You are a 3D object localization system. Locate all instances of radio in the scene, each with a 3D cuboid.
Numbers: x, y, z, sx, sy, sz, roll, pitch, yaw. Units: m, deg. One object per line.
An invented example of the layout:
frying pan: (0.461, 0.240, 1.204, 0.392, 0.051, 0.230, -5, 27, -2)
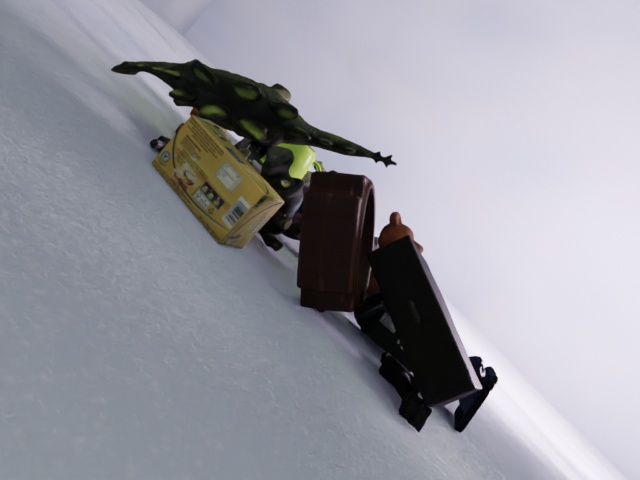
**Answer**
radio: (0.151, 0.119, 0.773, 0.131, 0.073, 0.230, 42, 27, -61)

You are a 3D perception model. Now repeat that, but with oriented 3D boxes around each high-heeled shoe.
high-heeled shoe: (-0.138, -0.196, 1.151, 0.086, 0.145, 0.249, 42, 7, -9)

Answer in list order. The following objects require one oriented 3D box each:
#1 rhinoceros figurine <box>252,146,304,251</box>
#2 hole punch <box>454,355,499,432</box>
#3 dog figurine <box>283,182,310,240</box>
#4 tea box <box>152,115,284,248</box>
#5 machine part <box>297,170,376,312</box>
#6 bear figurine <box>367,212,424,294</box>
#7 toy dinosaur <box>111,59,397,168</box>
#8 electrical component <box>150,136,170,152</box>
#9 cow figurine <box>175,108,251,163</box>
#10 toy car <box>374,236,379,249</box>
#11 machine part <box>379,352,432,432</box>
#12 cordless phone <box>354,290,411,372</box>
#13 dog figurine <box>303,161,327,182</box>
rhinoceros figurine: (-0.065, -0.066, 0.841, 0.112, 0.073, 0.190, 48, -28, 20)
hole punch: (0.237, 0.245, 0.918, 0.092, 0.115, 0.142, 38, 7, 14)
dog figurine: (-0.002, -0.003, 1.027, 0.108, 0.192, 0.219, -37, 111, -64)
tea box: (-0.144, -0.081, 0.753, 0.170, 0.098, 0.068, 49, 11, 19)
machine part: (0.032, 0.002, 0.811, 0.087, 0.200, 0.201, 6, 2, 13)
bear figurine: (0.159, 0.050, 1.050, 0.132, 0.196, 0.120, 17, -34, 23)
toy dinosaur: (-0.106, -0.206, 0.864, 0.471, 0.105, 0.199, 16, 15, -6)
electrical component: (-0.230, -0.135, 0.855, 0.063, 0.021, 0.094, 45, 8, 8)
cow figurine: (-0.196, -0.167, 0.984, 0.127, 0.085, 0.195, 32, 13, -27)
toy car: (0.065, 0.025, 1.233, 0.161, 0.109, 0.103, 27, -8, -26)
machine part: (0.123, 0.215, 0.778, 0.084, 0.039, 0.139, 50, 5, -14)
cordless phone: (0.115, 0.148, 0.953, 0.146, 0.089, 0.184, 42, -10, -13)
dog figurine: (-0.046, -0.140, 1.362, 0.172, 0.121, 0.190, 10, 11, 6)
